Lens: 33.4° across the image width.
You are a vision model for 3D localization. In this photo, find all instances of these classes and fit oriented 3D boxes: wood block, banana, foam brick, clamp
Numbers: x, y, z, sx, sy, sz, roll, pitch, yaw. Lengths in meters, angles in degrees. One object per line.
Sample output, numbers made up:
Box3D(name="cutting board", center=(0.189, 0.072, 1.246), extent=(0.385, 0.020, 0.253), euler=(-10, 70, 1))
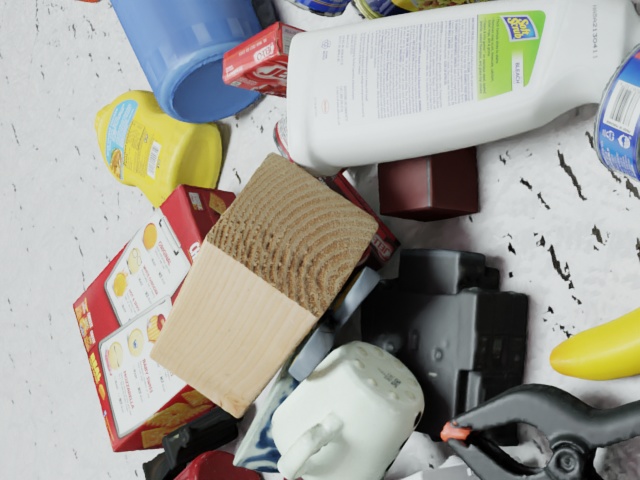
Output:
Box3D(name="wood block", center=(-0.047, 0.040, 0.774), extent=(0.090, 0.091, 0.206), euler=(-56, 0, -33))
Box3D(name="banana", center=(0.211, 0.028, 0.622), extent=(0.198, 0.037, 0.070), euler=(-56, 40, 28))
Box3D(name="foam brick", center=(0.077, -0.055, 0.770), extent=(0.051, 0.052, 0.078), euler=(-11, 76, 47))
Box3D(name="clamp", center=(0.160, 0.122, 0.640), extent=(0.172, 0.039, 0.120), euler=(19, 92, 24))

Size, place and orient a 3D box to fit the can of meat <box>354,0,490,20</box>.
Box3D(name="can of meat", center=(0.082, -0.189, 0.742), extent=(0.084, 0.101, 0.057), euler=(-33, 65, 39))

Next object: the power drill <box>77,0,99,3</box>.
Box3D(name="power drill", center=(-0.244, -0.370, 1.167), extent=(0.185, 0.057, 0.187), euler=(-20, 69, 50))

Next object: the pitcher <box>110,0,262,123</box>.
Box3D(name="pitcher", center=(-0.131, -0.235, 0.965), extent=(0.145, 0.149, 0.243), euler=(-38, 62, 26))

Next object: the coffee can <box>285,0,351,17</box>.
Box3D(name="coffee can", center=(0.014, -0.260, 0.825), extent=(0.140, 0.102, 0.103), euler=(-52, 51, 32))

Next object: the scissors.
Box3D(name="scissors", center=(0.017, 0.047, 0.763), extent=(0.016, 0.201, 0.096), euler=(38, 105, 1))

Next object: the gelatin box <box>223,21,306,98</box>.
Box3D(name="gelatin box", center=(-0.023, -0.141, 0.865), extent=(0.073, 0.089, 0.030), euler=(-17, 72, 47))

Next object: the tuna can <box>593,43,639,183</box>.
Box3D(name="tuna can", center=(0.198, -0.073, 0.609), extent=(0.034, 0.085, 0.086), euler=(36, 112, 43))

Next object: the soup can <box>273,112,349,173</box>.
Box3D(name="soup can", center=(0.018, -0.101, 0.830), extent=(0.102, 0.068, 0.068), euler=(-47, 54, 35))

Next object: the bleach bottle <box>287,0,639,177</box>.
Box3D(name="bleach bottle", center=(0.103, -0.102, 0.690), extent=(0.251, 0.068, 0.102), euler=(-4, 82, 25))

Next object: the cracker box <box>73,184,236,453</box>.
Box3D(name="cracker box", center=(-0.135, 0.077, 0.986), extent=(0.214, 0.071, 0.164), euler=(-42, 57, 37))

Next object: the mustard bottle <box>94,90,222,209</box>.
Box3D(name="mustard bottle", center=(-0.171, -0.096, 1.053), extent=(0.192, 0.058, 0.096), euler=(31, 114, 46))

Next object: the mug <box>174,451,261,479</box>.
Box3D(name="mug", center=(-0.106, 0.230, 0.907), extent=(0.082, 0.117, 0.093), euler=(-48, 34, 28))

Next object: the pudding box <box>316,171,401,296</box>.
Box3D(name="pudding box", center=(-0.006, 0.001, 0.838), extent=(0.090, 0.039, 0.114), euler=(50, 134, -6))

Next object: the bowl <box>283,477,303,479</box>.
Box3D(name="bowl", center=(0.034, 0.223, 0.764), extent=(0.162, 0.055, 0.162), euler=(45, 145, 45))
